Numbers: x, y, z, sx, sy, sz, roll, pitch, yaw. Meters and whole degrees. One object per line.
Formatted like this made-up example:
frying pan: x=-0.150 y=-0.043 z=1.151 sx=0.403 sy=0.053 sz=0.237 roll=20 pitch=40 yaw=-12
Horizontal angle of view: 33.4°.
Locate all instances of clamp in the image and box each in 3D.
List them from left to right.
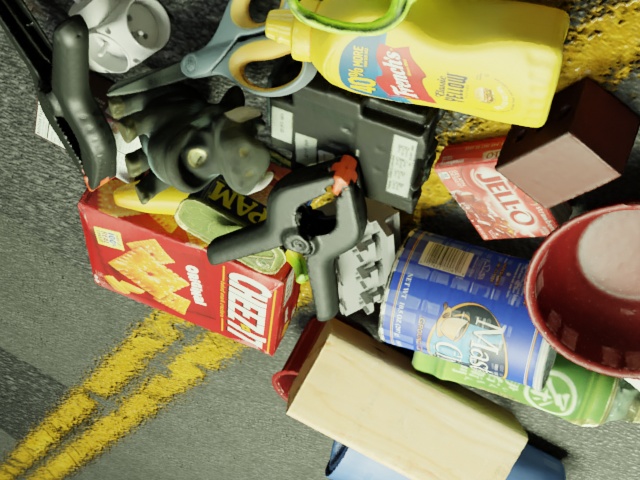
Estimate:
clamp: x=-0.214 y=-0.130 z=0.868 sx=0.165 sy=0.036 sz=0.210 roll=41 pitch=156 yaw=33
clamp: x=-0.006 y=0.001 z=0.843 sx=0.120 sy=0.039 sz=0.172 roll=29 pitch=140 yaw=-17

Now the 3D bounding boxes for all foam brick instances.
foam brick: x=0.169 y=-0.065 z=0.732 sx=0.051 sy=0.053 sz=0.078 roll=37 pitch=148 yaw=-16

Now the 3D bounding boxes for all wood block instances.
wood block: x=0.080 y=0.165 z=1.013 sx=0.206 sy=0.090 sz=0.091 roll=28 pitch=-175 yaw=-3

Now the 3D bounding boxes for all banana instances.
banana: x=-0.088 y=-0.024 z=0.978 sx=0.198 sy=0.069 sz=0.037 roll=21 pitch=126 yaw=10

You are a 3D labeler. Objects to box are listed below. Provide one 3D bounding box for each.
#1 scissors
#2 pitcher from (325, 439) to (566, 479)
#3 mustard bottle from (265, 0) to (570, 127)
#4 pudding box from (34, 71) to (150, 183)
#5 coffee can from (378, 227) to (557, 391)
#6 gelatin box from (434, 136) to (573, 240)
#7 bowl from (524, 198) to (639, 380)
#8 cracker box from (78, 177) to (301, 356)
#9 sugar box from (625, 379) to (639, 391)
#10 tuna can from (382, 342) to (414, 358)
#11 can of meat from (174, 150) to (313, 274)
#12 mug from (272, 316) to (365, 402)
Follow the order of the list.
scissors: x=-0.085 y=-0.148 z=0.785 sx=0.202 sy=0.096 sz=0.016 roll=10 pitch=-171 yaw=35
pitcher: x=0.139 y=0.236 z=1.146 sx=0.243 sy=0.145 sz=0.149 roll=24 pitch=-174 yaw=-3
mustard bottle: x=0.059 y=-0.125 z=0.692 sx=0.192 sy=0.058 sz=0.096 roll=12 pitch=159 yaw=8
pudding box: x=-0.202 y=-0.106 z=0.969 sx=0.113 sy=0.039 sz=0.090 roll=30 pitch=149 yaw=-1
coffee can: x=0.132 y=0.057 z=0.895 sx=0.140 sy=0.102 sz=0.103 roll=16 pitch=148 yaw=18
gelatin box: x=0.140 y=-0.039 z=0.816 sx=0.073 sy=0.030 sz=0.089 roll=-4 pitch=138 yaw=41
bowl: x=0.234 y=0.026 z=0.789 sx=0.162 sy=0.055 sz=0.162 roll=8 pitch=127 yaw=11
cracker box: x=-0.128 y=0.021 z=1.072 sx=0.214 sy=0.072 sz=0.164 roll=22 pitch=150 yaw=7
sugar box: x=0.315 y=0.083 z=0.853 sx=0.093 sy=0.048 sz=0.177 roll=38 pitch=151 yaw=-16
tuna can: x=0.106 y=0.108 z=1.062 sx=0.086 sy=0.033 sz=0.086 roll=19 pitch=149 yaw=12
can of meat: x=-0.061 y=-0.033 z=0.926 sx=0.102 sy=0.084 sz=0.058 roll=30 pitch=150 yaw=-5
mug: x=0.009 y=0.128 z=1.117 sx=0.093 sy=0.081 sz=0.117 roll=24 pitch=149 yaw=8
